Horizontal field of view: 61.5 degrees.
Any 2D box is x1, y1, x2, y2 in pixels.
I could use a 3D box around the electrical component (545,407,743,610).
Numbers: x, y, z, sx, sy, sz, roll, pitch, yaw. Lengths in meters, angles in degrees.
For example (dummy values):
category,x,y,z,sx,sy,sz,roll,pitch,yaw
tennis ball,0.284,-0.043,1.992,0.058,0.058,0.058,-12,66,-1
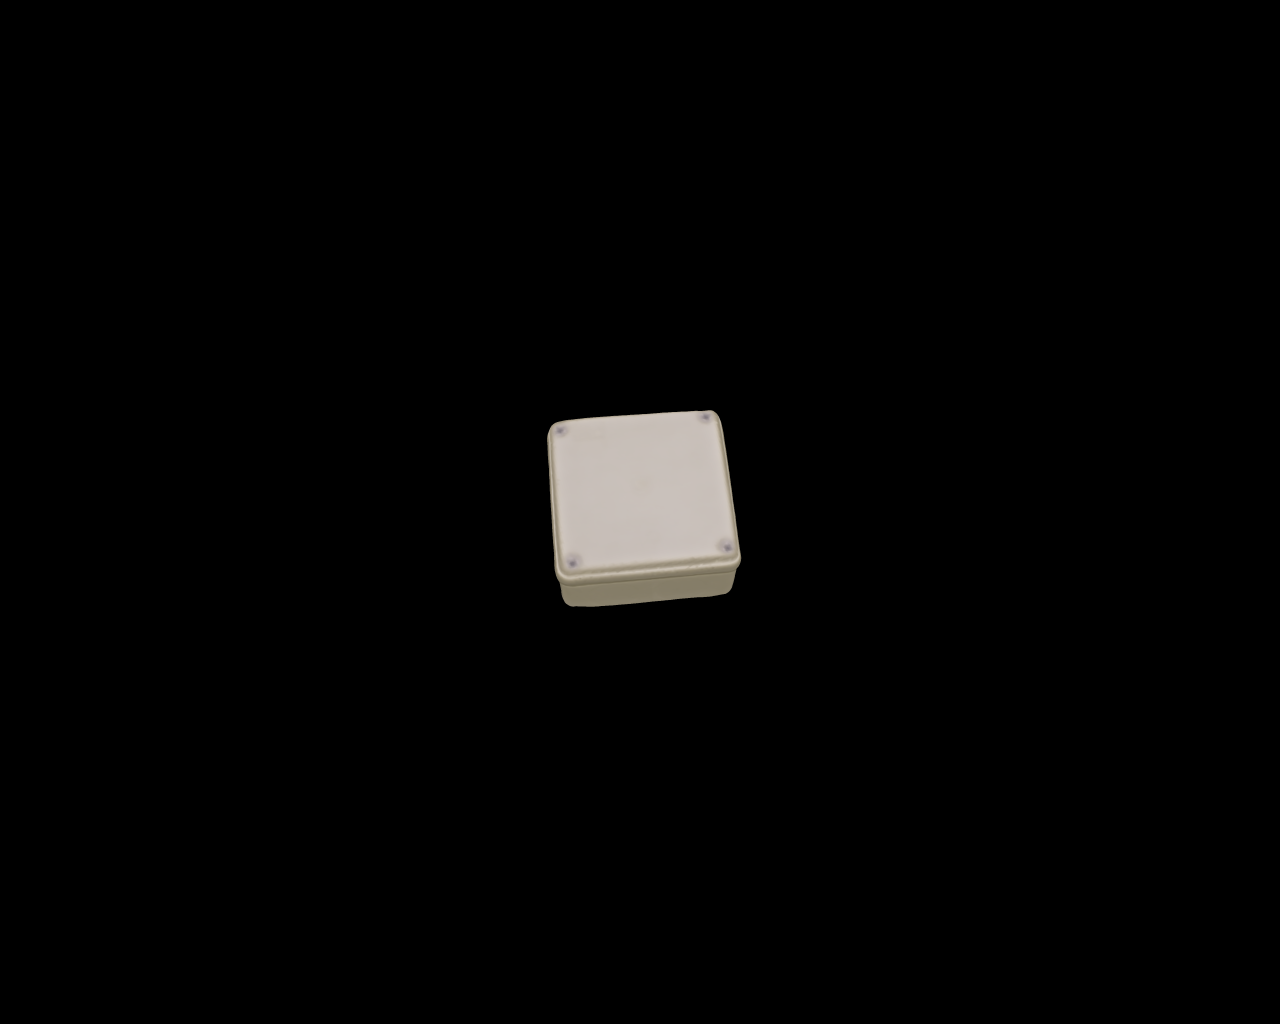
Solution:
category,x,y,z,sx,sy,sz,roll,pitch,yaw
electrical component,0.001,-0.003,0.650,0.109,0.109,0.056,-4,-28,-2
